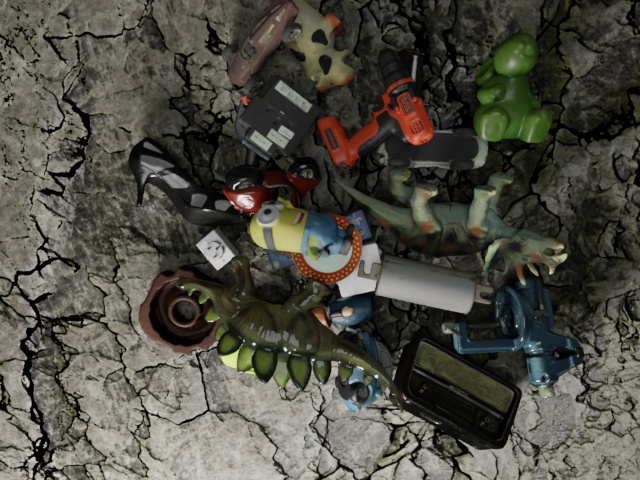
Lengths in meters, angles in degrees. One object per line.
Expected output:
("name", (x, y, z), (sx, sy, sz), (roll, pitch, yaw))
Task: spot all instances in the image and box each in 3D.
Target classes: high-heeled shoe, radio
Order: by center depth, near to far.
("radio", (0.254, 0.293, 1.020), (0.230, 0.073, 0.131), (28, 62, 0))
("high-heeled shoe", (-0.245, -0.112, 1.038), (0.249, 0.086, 0.145), (10, 68, -15))

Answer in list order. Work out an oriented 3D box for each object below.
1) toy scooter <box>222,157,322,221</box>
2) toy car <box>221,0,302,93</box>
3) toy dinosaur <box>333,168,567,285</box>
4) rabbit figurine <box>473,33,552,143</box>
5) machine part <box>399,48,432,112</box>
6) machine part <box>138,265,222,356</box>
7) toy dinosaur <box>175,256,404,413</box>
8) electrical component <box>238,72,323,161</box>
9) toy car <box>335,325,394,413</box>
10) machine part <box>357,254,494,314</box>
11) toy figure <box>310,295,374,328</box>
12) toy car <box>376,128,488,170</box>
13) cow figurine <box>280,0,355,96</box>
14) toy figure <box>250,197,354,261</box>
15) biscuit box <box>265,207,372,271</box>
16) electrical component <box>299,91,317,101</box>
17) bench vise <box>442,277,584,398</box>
("toy scooter", (-0.085, -0.078, 1.003), (0.184, 0.075, 0.135), (-10, 124, -8))
("toy car", (-0.107, -0.344, 0.941), (0.202, 0.053, 0.089), (-35, 86, 47))
("toy dinosaur", (0.228, -0.025, 0.985), (0.405, 0.131, 0.192), (6, 115, 14))
("rabbit figurine", (0.332, -0.266, 0.920), (0.121, 0.159, 0.170), (4, 117, 1))
("machine part", (0.165, -0.279, 0.988), (0.084, 0.039, 0.138), (2, 101, 12))
("machine part", (-0.265, 0.138, 1.069), (0.179, 0.056, 0.179), (0, 98, 2))
("toy dinosaur", (-0.059, 0.163, 0.967), (0.472, 0.105, 0.198), (17, 75, 11))
("electrical component", (-0.078, -0.210, 0.956), (0.115, 0.058, 0.134), (38, 90, -8))
("toy car", (0.089, 0.247, 1.047), (0.103, 0.109, 0.161), (1, 87, -19))
("machine part", (0.188, 0.079, 0.966), (0.243, 0.079, 0.079), (11, 99, 3))
("toy figure", (0.027, 0.144, 1.047), (0.155, 0.058, 0.064), (-11, 141, 7))
("toy car", (0.206, -0.168, 0.992), (0.202, 0.056, 0.073), (3, 92, 6))
("cow figurine", (-0.019, -0.349, 0.965), (0.195, 0.085, 0.127), (39, 101, 1))
("toy figure", (-0.033, -0.011, 0.935), (0.180, 0.082, 0.089), (15, 107, 2))
("biscuit box", (-0.002, -0.003, 1.026), (0.203, 0.063, 0.059), (-20, 95, 7))
("electrical component", (-0.044, -0.241, 1.002), (0.094, 0.021, 0.063), (-22, 99, -15))
("bench vise", (0.346, 0.181, 0.987), (0.241, 0.129, 0.223), (-1, 83, -7))
